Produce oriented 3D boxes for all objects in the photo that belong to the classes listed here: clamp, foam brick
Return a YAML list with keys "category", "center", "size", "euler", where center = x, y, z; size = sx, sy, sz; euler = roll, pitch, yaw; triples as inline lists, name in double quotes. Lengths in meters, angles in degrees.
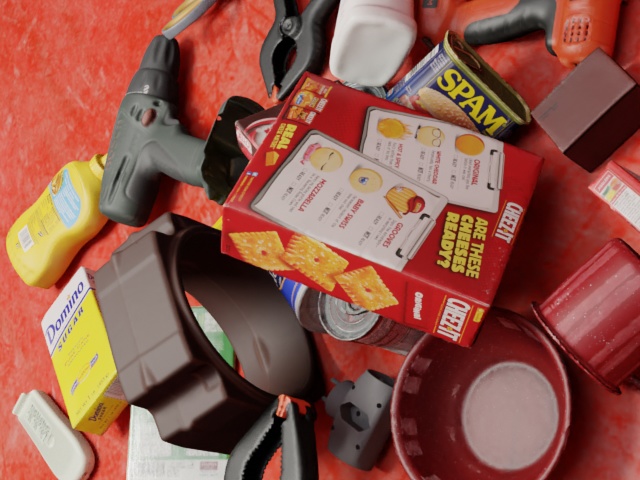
- category: "clamp"
  center: [-0.029, -0.225, 1.114]
  size: [0.120, 0.039, 0.171]
  euler: [22, 91, 45]
- category: "foam brick"
  center: [0.219, -0.104, 0.853]
  size: [0.078, 0.051, 0.053]
  euler: [-45, 51, 20]
- category: "clamp"
  center: [-0.059, 0.229, 0.869]
  size: [0.165, 0.036, 0.210]
  euler: [1, 73, 42]

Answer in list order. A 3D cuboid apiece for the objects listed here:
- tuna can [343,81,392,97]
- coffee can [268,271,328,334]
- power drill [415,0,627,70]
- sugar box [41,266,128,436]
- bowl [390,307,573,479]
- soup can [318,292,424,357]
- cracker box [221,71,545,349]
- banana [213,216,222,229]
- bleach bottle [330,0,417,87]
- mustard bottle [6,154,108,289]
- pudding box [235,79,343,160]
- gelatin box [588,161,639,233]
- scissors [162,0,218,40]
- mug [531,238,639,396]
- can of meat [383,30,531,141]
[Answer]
- category: "tuna can"
  center: [0.041, -0.113, 1.021]
  size: [0.086, 0.033, 0.086]
  euler: [-13, 69, 37]
- category: "coffee can"
  center: [-0.006, 0.001, 0.978]
  size: [0.103, 0.102, 0.140]
  euler: [-50, 50, 17]
- category: "power drill"
  center: [0.178, -0.233, 0.926]
  size: [0.188, 0.057, 0.184]
  euler: [3, 78, 41]
- category: "sugar box"
  center: [-0.252, 0.119, 1.175]
  size: [0.093, 0.048, 0.176]
  euler: [-51, 44, 16]
- category: "bowl"
  center: [0.136, 0.136, 0.843]
  size: [0.162, 0.055, 0.162]
  euler: [-14, 67, 37]
- category: "soup can"
  center: [0.056, 0.061, 0.904]
  size: [0.069, 0.102, 0.068]
  euler: [-15, 67, 37]
- category: "cracker box"
  center: [0.051, -0.027, 0.851]
  size: [0.214, 0.072, 0.164]
  euler: [21, 54, 9]
- category: "banana"
  center: [-0.058, -0.051, 1.067]
  size: [0.037, 0.069, 0.198]
  euler: [37, 93, 3]
- category: "bleach bottle"
  center: [0.056, -0.273, 1.010]
  size: [0.103, 0.068, 0.251]
  euler: [118, 161, -60]
- category: "mustard bottle"
  center: [-0.294, -0.036, 1.267]
  size: [0.192, 0.058, 0.096]
  euler: [-46, 51, 21]
- category: "pudding box"
  center: [-0.007, -0.090, 0.965]
  size: [0.113, 0.039, 0.090]
  euler: [-24, 51, -20]
- category: "gelatin box"
  center: [0.246, -0.016, 0.776]
  size: [0.030, 0.089, 0.073]
  euler: [-53, 49, 17]
- category: "scissors"
  center: [-0.100, -0.299, 1.209]
  size: [0.202, 0.016, 0.096]
  euler: [-40, 23, 1]
- category: "mug"
  center: [0.224, 0.061, 0.779]
  size: [0.117, 0.093, 0.081]
  euler: [46, 104, 8]
- category: "can of meat"
  center: [0.115, -0.113, 0.915]
  size: [0.084, 0.102, 0.057]
  euler: [-42, 15, 26]
